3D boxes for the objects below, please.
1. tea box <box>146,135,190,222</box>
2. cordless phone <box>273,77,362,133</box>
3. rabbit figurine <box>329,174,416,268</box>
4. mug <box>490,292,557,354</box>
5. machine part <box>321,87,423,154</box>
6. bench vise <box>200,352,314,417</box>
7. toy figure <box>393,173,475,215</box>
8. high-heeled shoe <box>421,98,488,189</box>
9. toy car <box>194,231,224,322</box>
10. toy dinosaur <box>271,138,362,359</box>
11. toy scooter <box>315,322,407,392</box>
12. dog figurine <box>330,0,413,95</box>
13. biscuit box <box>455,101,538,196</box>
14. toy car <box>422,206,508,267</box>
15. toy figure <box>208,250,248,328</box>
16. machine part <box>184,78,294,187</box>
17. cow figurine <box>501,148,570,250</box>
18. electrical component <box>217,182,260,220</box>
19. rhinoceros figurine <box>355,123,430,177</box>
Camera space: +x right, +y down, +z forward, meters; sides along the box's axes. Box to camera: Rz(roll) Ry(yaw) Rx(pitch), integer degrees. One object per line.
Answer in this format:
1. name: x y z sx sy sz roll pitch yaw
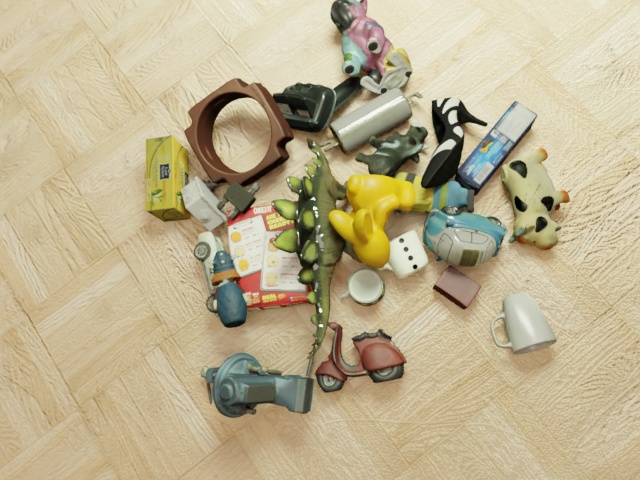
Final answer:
1. tea box: -0.338 -0.134 1.196 0.068 0.098 0.169 -7 78 7
2. cordless phone: 0.000 -0.325 1.206 0.147 0.088 0.184 21 53 42
3. rabbit figurine: 0.101 -0.033 1.020 0.122 0.162 0.173 -1 84 37
4. mug: 0.382 0.160 1.034 0.110 0.080 0.107 -16 63 9
5. machine part: 0.110 -0.259 1.169 0.243 0.079 0.079 -30 75 1
6. bench vise: -0.135 0.276 1.048 0.241 0.223 0.128 1 92 41
7. toy figure: 0.228 -0.092 1.112 0.180 0.082 0.089 2 70 13
8. high-heeled shoe: 0.236 -0.209 1.106 0.145 0.086 0.249 30 60 31
9. toy car: -0.218 0.080 1.139 0.056 0.073 0.201 -19 75 4
10. toy dinosaur: -0.002 -0.003 1.056 0.105 0.198 0.471 -25 64 37
11. toy scooter: 0.074 0.221 1.065 0.184 0.075 0.135 -13 75 10
12. dog figurine: 0.107 -0.446 1.201 0.108 0.191 0.219 -40 42 35
13. biscuit box: 0.365 -0.189 1.122 0.059 0.062 0.202 39 86 14
14. toy car: 0.283 0.007 1.053 0.162 0.109 0.103 12 40 5
15. toy figure: -0.185 0.095 1.067 0.058 0.064 0.154 -37 60 44
16. machine part: -0.174 -0.229 1.169 0.201 0.087 0.201 -30 88 15
17. cow figurine: 0.423 -0.073 1.076 0.127 0.085 0.195 -18 77 -2
18. electrical component: -0.170 -0.090 1.125 0.063 0.021 0.094 42 93 15
19. rhinoceros figurine: 0.157 -0.185 1.120 0.112 0.073 0.190 2 36 44
